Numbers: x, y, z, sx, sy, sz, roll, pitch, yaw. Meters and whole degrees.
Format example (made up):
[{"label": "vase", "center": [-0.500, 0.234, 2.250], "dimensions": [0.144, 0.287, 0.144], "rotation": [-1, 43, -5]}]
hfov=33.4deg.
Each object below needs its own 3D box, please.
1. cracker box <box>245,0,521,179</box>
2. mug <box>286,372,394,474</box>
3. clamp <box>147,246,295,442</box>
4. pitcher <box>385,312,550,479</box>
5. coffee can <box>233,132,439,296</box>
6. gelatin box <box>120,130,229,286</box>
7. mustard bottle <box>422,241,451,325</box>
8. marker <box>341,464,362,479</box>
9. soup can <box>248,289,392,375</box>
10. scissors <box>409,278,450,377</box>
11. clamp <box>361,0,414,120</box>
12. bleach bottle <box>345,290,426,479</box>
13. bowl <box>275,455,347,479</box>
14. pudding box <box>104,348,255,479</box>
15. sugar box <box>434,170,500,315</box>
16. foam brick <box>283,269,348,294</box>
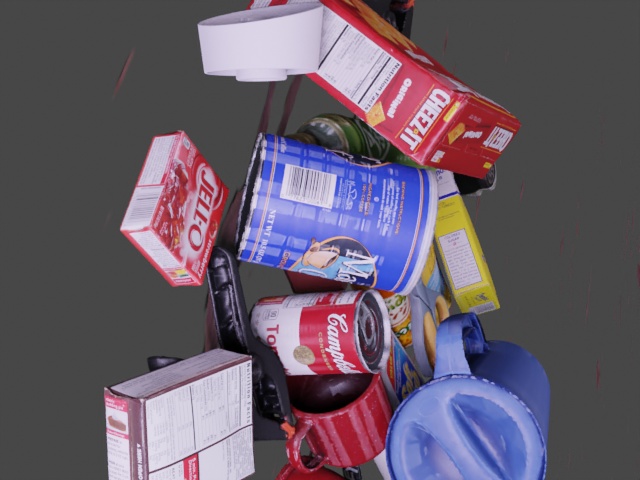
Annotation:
[{"label": "cracker box", "center": [0.057, -0.147, 0.932], "dimensions": [0.072, 0.214, 0.164], "rotation": [-55, 158, 15]}, {"label": "mug", "center": [0.011, 0.149, 0.913], "dimensions": [0.117, 0.093, 0.081], "rotation": [-53, 138, -33]}, {"label": "clamp", "center": [-0.070, 0.104, 0.807], "dimensions": [0.120, 0.039, 0.171], "rotation": [-52, 128, -40]}, {"label": "pitcher", "center": [0.148, 0.155, 0.982], "dimensions": [0.149, 0.145, 0.242], "rotation": [-57, 170, 14]}, {"label": "coffee can", "center": [0.011, -0.020, 0.839], "dimensions": [0.103, 0.140, 0.103], "rotation": [-169, -89, -81]}, {"label": "gelatin box", "center": [-0.102, -0.023, 0.772], "dimensions": [0.073, 0.030, 0.089], "rotation": [55, 39, -45]}, {"label": "mustard bottle", "center": [0.100, 0.030, 1.139], "dimensions": [0.096, 0.058, 0.191], "rotation": [-76, 150, -55]}, {"label": "marker", "center": [0.028, 0.210, 1.004], "dimensions": [0.020, 0.020, 0.121], "rotation": [-28, 110, -62]}, {"label": "soup can", "center": [-0.001, 0.077, 0.875], "dimensions": [0.068, 0.102, 0.068], "rotation": [20, 67, -62]}, {"label": "scissors", "center": [0.099, 0.037, 1.057], "dimensions": [0.096, 0.016, 0.202], "rotation": [-40, 122, -60]}, {"label": "clamp", "center": [0.058, -0.232, 1.131], "dimensions": [0.164, 0.036, 0.209], "rotation": [68, 29, -28]}, {"label": "bleach bottle", "center": [0.059, 0.147, 1.033], "dimensions": [0.250, 0.068, 0.102], "rotation": [60, 32, -36]}, {"label": "bowl", "center": [0.009, 0.266, 0.914], "dimensions": [0.162, 0.055, 0.162], "rotation": [22, 65, -62]}, {"label": "pudding box", "center": [-0.092, 0.130, 0.720], "dimensions": [0.113, 0.039, 0.090], "rotation": [-16, 107, -54]}, {"label": "sugar box", "center": [0.151, -0.009, 1.195], "dimensions": [0.093, 0.048, 0.176], "rotation": [51, 23, -65]}, {"label": "foam brick", "center": [-0.006, 0.001, 0.938], "dimensions": [0.078, 0.051, 0.053], "rotation": [66, 31, -33]}]
